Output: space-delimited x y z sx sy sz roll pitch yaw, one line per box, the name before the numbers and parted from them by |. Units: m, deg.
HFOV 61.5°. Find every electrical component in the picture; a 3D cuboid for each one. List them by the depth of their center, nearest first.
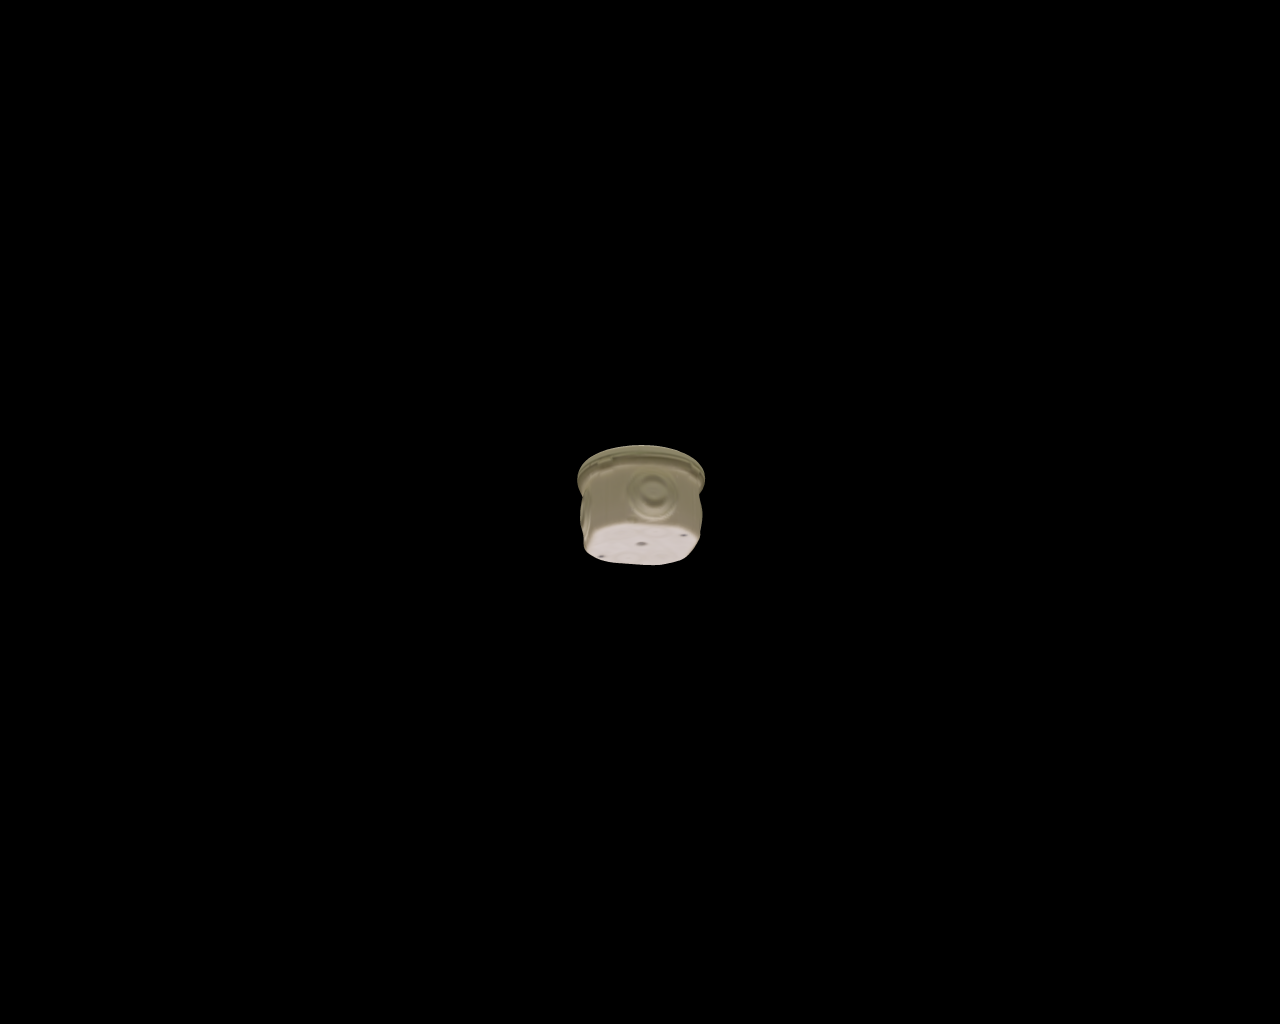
electrical component | 0.001 -0.003 0.650 0.080 0.051 0.080 0 -24 0
